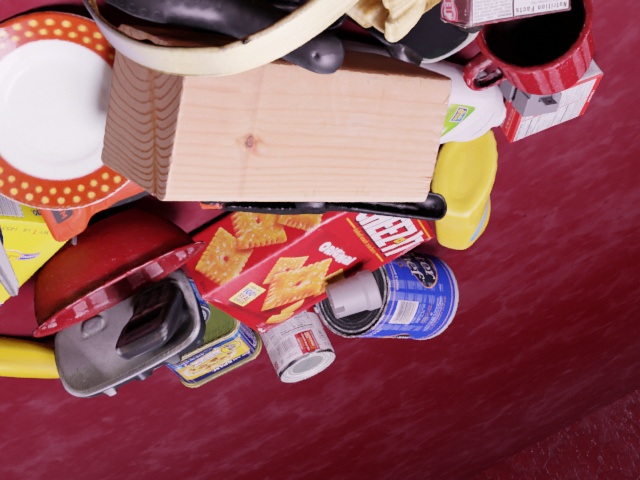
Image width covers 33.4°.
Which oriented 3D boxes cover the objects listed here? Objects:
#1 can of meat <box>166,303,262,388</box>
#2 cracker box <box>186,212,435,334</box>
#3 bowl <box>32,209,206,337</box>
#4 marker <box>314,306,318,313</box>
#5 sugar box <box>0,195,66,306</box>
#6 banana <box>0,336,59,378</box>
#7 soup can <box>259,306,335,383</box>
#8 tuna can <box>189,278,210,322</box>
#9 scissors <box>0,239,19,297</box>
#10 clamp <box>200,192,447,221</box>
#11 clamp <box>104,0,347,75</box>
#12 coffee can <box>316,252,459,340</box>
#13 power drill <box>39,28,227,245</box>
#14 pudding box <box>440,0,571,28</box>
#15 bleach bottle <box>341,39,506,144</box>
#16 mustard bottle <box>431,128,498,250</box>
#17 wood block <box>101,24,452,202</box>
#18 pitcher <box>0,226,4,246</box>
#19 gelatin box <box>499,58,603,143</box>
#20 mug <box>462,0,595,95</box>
[{"bbox_3d":[-0.124,0.110,1.164,0.102,0.057,0.084,-26,154,1],"label":"can of meat"},{"bbox_3d":[-0.007,0.001,1.041,0.214,0.072,0.164,-30,156,7],"label":"cracker box"},{"bbox_3d":[-0.179,0.020,0.895,0.162,0.055,0.162,-30,176,-2],"label":"bowl"},{"bbox_3d":[-0.006,0.078,1.261,0.120,0.020,0.020,-1,146,-44],"label":"marker"},{"bbox_3d":[-0.280,0.020,0.843,0.176,0.048,0.093,-42,151,29],"label":"sugar box"},{"bbox_3d":[-0.301,0.111,0.990,0.197,0.070,0.037,19,89,-67],"label":"banana"},{"bbox_3d":[-0.033,0.096,1.168,0.068,0.102,0.068,-21,155,-11],"label":"soup can"},{"bbox_3d":[-0.156,0.076,1.090,0.086,0.034,0.086,-21,156,-10],"label":"tuna can"},{"bbox_3d":[-0.212,-0.065,0.642,0.096,0.016,0.201,-40,119,-9],"label":"scissors"},{"bbox_3d":[-0.002,-0.043,0.882,0.210,0.036,0.164,1,169,9],"label":"clamp"},{"bbox_3d":[-0.058,-0.148,0.654,0.120,0.171,0.039,-61,170,-70],"label":"clamp"},{"bbox_3d":[0.076,0.060,1.203,0.103,0.103,0.140,-40,152,29],"label":"coffee can"},{"bbox_3d":[-0.124,-0.081,0.766,0.187,0.057,0.184,-19,142,-9],"label":"power drill"},{"bbox_3d":[0.127,-0.206,0.721,0.089,0.039,0.113,-14,115,-27],"label":"pudding box"},{"bbox_3d":[0.072,-0.112,0.905,0.250,0.068,0.103,-2,150,-48],"label":"bleach bottle"},{"bbox_3d":[0.145,-0.042,1.079,0.058,0.096,0.191,13,167,10],"label":"mustard bottle"},{"bbox_3d":[-0.024,-0.079,0.695,0.205,0.090,0.091,-1,110,-37],"label":"wood block"},{"bbox_3d":[-0.335,0.032,0.708,0.243,0.145,0.149,-28,170,-3],"label":"pitcher"},{"bbox_3d":[0.221,-0.138,1.035,0.089,0.030,0.073,-21,157,-12],"label":"gelatin box"},{"bbox_3d":[0.168,-0.159,0.865,0.117,0.093,0.081,-37,160,10],"label":"mug"}]
